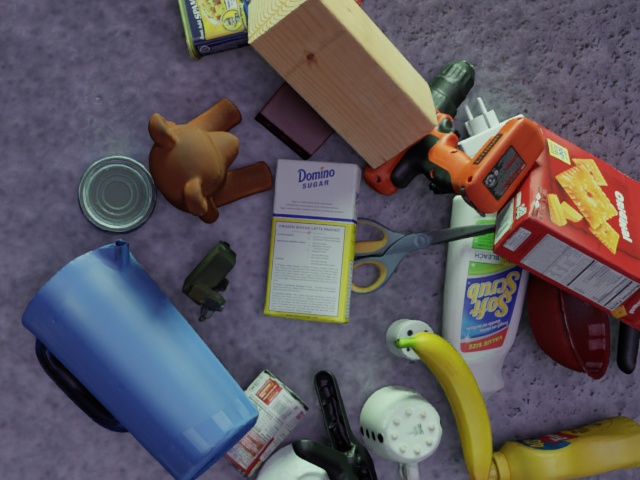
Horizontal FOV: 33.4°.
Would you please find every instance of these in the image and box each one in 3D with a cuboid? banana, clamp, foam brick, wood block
[{"bbox_3d":[0.146,0.173,1.167,0.069,0.037,0.198,-36,103,-26],"label":"banana"},{"bbox_3d":[0.378,0.044,1.263,0.164,0.036,0.210,-31,93,-20],"label":"clamp"},{"bbox_3d":[0.021,0.240,1.158,0.039,0.120,0.171,-15,111,31],"label":"clamp"},{"bbox_3d":[-0.026,-0.133,1.192,0.078,0.053,0.051,39,82,-6],"label":"foam brick"},{"bbox_3d":[0.026,-0.185,1.131,0.091,0.090,0.206,-33,124,22],"label":"wood block"}]

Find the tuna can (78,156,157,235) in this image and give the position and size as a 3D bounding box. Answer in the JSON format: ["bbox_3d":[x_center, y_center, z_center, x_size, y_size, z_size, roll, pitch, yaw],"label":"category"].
[{"bbox_3d":[-0.220,-0.049,1.163,0.086,0.034,0.086,0,88,-10],"label":"tuna can"}]

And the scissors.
[{"bbox_3d":[0.106,0.019,1.196,0.202,0.016,0.096,5,99,11],"label":"scissors"}]

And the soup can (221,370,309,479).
[{"bbox_3d":[-0.069,0.201,1.164,0.068,0.068,0.102,43,81,-6],"label":"soup can"}]

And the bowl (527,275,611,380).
[{"bbox_3d":[0.278,0.081,1.212,0.055,0.161,0.162,-12,90,30],"label":"bowl"}]

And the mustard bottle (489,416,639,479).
[{"bbox_3d":[0.267,0.246,1.210,0.191,0.096,0.058,-10,91,-11],"label":"mustard bottle"}]

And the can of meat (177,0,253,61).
[{"bbox_3d":[-0.109,-0.257,1.167,0.084,0.057,0.102,-12,90,6],"label":"can of meat"}]

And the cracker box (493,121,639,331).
[{"bbox_3d":[0.297,-0.013,1.153,0.213,0.072,0.164,27,43,-11],"label":"cracker box"}]

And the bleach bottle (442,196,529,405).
[{"bbox_3d":[0.191,0.077,1.220,0.102,0.068,0.251,5,90,-11],"label":"bleach bottle"}]

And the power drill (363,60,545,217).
[{"bbox_3d":[0.153,-0.111,1.162,0.057,0.188,0.184,41,82,-35],"label":"power drill"}]

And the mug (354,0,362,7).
[{"bbox_3d":[0.002,-0.272,1.175,0.081,0.093,0.117,19,128,-14],"label":"mug"}]

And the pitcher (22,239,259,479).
[{"bbox_3d":[-0.184,0.133,1.094,0.145,0.149,0.243,-41,82,-16],"label":"pitcher"}]

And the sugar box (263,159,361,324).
[{"bbox_3d":[-0.008,0.002,1.184,0.093,0.048,0.176,5,85,10],"label":"sugar box"}]

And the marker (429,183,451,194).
[{"bbox_3d":[0.187,-0.062,1.245,0.121,0.020,0.020,-1,88,-11],"label":"marker"}]
